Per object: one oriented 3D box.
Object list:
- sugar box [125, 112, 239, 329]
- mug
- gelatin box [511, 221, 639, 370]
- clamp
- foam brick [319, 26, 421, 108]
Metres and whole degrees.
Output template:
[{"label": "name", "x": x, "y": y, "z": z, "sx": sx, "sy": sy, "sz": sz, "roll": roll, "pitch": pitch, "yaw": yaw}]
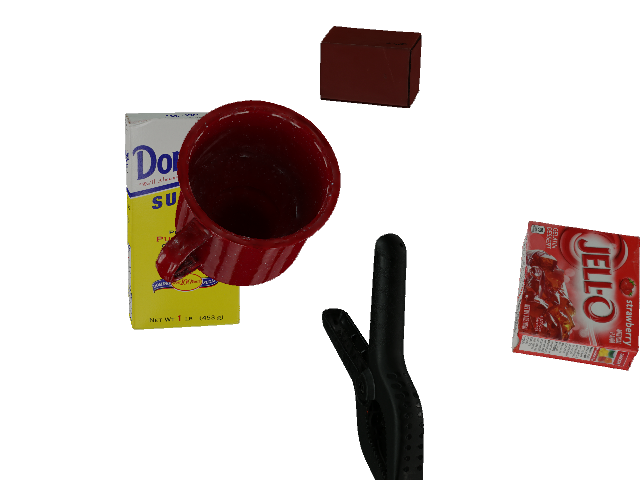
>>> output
[{"label": "sugar box", "x": -0.114, "y": -0.017, "z": 0.889, "sx": 0.093, "sy": 0.176, "sz": 0.048, "roll": -3, "pitch": 16, "yaw": -14}, {"label": "mug", "x": -0.050, "y": -0.015, "z": 0.628, "sx": 0.117, "sy": 0.093, "sz": 0.082, "roll": -44, "pitch": -7, "yaw": -25}, {"label": "gelatin box", "x": 0.163, "y": 0.033, "z": 0.677, "sx": 0.073, "sy": 0.089, "sz": 0.030, "roll": 9, "pitch": -35, "yaw": 7}, {"label": "clamp", "x": 0.051, "y": 0.109, "z": 0.863, "sx": 0.036, "sy": 0.210, "sz": 0.165, "roll": -2, "pitch": -33, "yaw": -19}, {"label": "foam brick", "x": 0.042, "y": -0.145, "z": 0.891, "sx": 0.078, "sy": 0.051, "sz": 0.053, "roll": 8, "pitch": 27, "yaw": 13}]
